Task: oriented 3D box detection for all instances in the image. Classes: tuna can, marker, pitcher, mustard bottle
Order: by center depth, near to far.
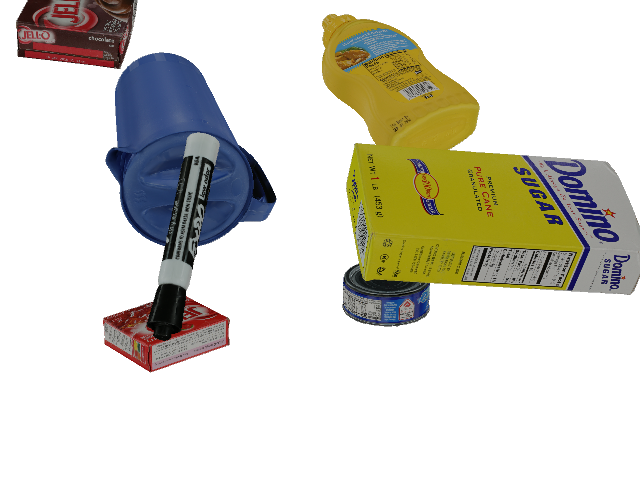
[{"bbox_3d":[-0.075,-0.003,0.586,0.020,0.121,0.020,7,-24,3],"label":"marker"},{"bbox_3d":[0.056,-0.154,0.993,0.096,0.058,0.192,-23,52,-20],"label":"mustard bottle"},{"bbox_3d":[0.064,0.050,1.040,0.086,0.034,0.086,-1,23,0],"label":"tuna can"},{"bbox_3d":[-0.148,-0.105,1.149,0.145,0.149,0.243,-22,35,-1],"label":"pitcher"}]

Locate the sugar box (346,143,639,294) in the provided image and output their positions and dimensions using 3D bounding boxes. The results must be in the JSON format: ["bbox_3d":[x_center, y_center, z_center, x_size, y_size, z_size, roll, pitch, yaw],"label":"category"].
[{"bbox_3d":[0.109,-0.015,0.677,0.176,0.048,0.093,1,42,-7],"label":"sugar box"}]

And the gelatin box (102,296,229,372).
[{"bbox_3d":[-0.137,0.080,0.951,0.089,0.030,0.073,-17,28,-39],"label":"gelatin box"}]

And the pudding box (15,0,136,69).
[{"bbox_3d":[-0.213,-0.196,0.946,0.090,0.039,0.113,7,34,-5],"label":"pudding box"}]
